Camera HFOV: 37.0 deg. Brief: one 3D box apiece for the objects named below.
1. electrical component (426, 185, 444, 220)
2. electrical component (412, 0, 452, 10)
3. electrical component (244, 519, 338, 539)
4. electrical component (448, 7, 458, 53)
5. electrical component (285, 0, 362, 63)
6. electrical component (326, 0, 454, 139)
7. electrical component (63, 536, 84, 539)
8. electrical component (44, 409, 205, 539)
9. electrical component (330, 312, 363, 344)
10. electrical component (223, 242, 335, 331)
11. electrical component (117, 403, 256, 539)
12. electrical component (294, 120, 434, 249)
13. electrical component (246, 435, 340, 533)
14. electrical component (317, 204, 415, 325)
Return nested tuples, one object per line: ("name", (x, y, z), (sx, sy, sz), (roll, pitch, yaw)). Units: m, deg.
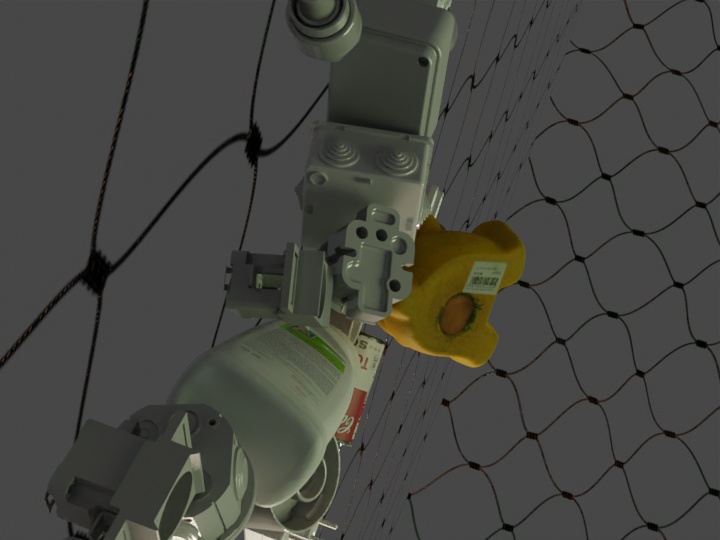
("electrical component", (0.040, -0.032, 1.095), (0.108, 0.056, 0.108), (78, 32, -84))
("electrical component", (0.034, -0.198, 0.803), (0.058, 0.057, 0.078), (-49, 155, -64))
("electrical component", (-0.060, 0.234, 0.999), (0.047, 0.077, 0.065), (95, 17, -51))
("electrical component", (0.045, -0.164, 0.931), (0.074, 0.052, 0.138), (12, 96, -79))
("electrical component", (-0.023, -0.151, 0.630), (0.062, 0.043, 0.043), (58, 51, -76))
("electrical component", (0.019, -0.134, 0.779), (0.113, 0.078, 0.057), (97, 12, -46))
("electrical component", (-0.143, 0.199, 0.583), (0.138, 0.052, 0.073), (88, 23, -63))
("electrical component", (-0.116, 0.108, 0.533), (0.042, 0.064, 0.081), (94, 18, -51))
("electrical component", (-0.023, 0.038, 0.937), (0.055, 0.047, 0.055), (18, 90, -79))
("electrical component", (-0.052, 0.011, 0.694), (0.081, 0.064, 0.042), (63, 33, -75))
("electrical component", (-0.100, 0.115, 0.592), (0.051, 0.080, 0.080), (84, 26, -54))
("electrical component", (0.003, -0.054, 0.779), (0.099, 0.100, 0.048), (97, 3, -48))
("electrical component", (-0.063, 0.161, 0.857), (0.099, 0.064, 0.099), (-7, 99, -53))
("electrical component", (0.000, 0.000, 0.749), (0.057, 0.058, 0.078), (-27, -127, 59))
